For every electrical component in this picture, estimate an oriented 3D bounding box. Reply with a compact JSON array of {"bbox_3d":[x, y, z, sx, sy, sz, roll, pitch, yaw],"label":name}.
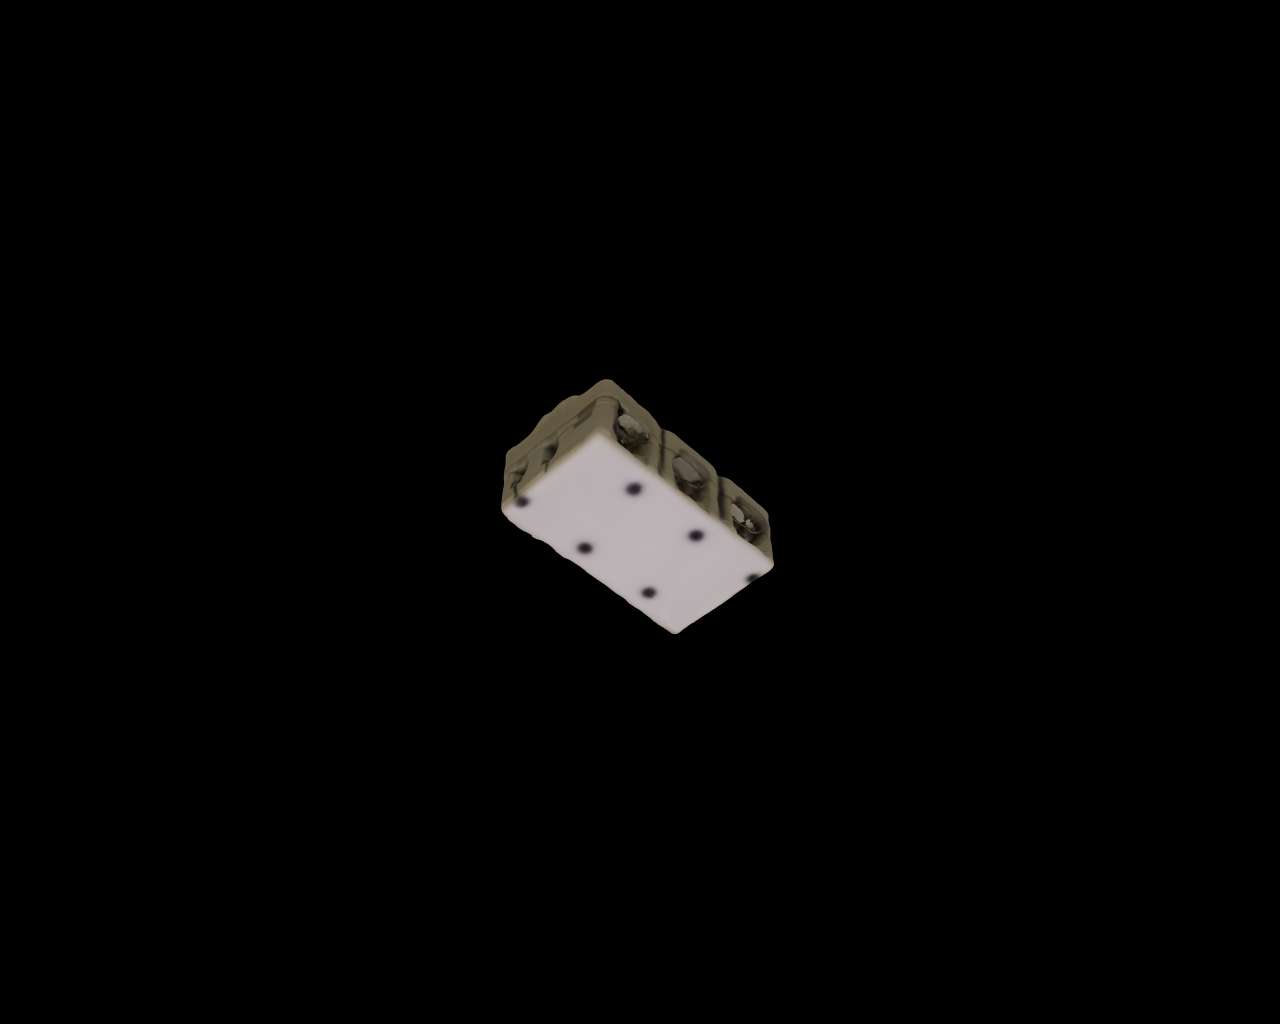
[{"bbox_3d":[0.001,-0.003,0.650,0.089,0.062,0.150,-36,-58,27],"label":"electrical component"}]
